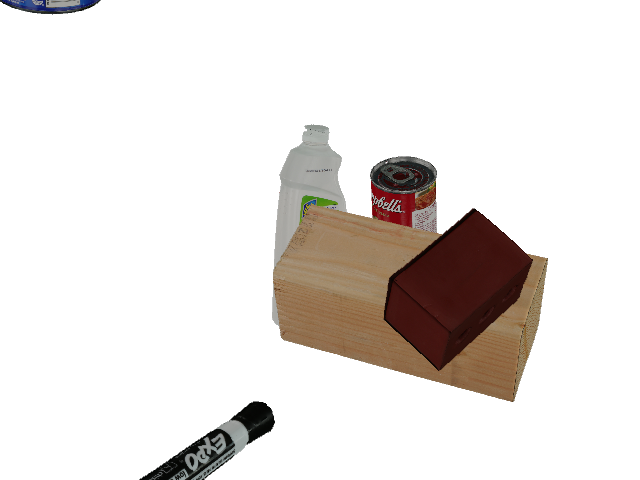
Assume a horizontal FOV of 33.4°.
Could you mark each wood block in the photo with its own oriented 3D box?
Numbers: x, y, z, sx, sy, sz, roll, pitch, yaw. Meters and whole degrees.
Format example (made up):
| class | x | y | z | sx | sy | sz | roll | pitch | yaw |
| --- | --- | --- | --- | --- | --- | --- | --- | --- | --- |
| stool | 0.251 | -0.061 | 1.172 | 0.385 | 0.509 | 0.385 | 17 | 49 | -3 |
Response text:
| class | x | y | z | sx | sy | sz | roll | pitch | yaw |
| --- | --- | --- | --- | --- | --- | --- | --- | --- | --- |
| wood block | 0.074 | 0.051 | 0.892 | 0.206 | 0.091 | 0.090 | 14 | 49 | 17 |

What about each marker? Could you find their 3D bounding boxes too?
| class | x | y | z | sx | sy | sz | roll | pitch | yaw |
| --- | --- | --- | --- | --- | --- | --- | --- | --- | --- |
| marker | -0.061 | 0.111 | 0.539 | 0.020 | 0.020 | 0.120 | 0 | 16 | 32 |

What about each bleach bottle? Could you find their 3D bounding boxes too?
| class | x | y | z | sx | sy | sz | roll | pitch | yaw |
| --- | --- | --- | --- | --- | --- | --- | --- | --- | --- |
| bleach bottle | -0.005 | -0.016 | 1.304 | 0.102 | 0.251 | 0.068 | -7 | 20 | -30 |

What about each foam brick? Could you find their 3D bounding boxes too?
| class | x | y | z | sx | sy | sz | roll | pitch | yaw |
| --- | --- | --- | --- | --- | --- | --- | --- | --- | --- |
| foam brick | 0.084 | 0.030 | 0.660 | 0.078 | 0.051 | 0.053 | -38 | -25 | -23 |

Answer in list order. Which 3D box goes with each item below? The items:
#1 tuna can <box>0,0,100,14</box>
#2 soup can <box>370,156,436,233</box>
| class | x | y | z | sx | sy | sz | roll | pitch | yaw |
| --- | --- | --- | --- | --- | --- | --- | --- | --- | --- |
| tuna can | -0.203 | -0.201 | 0.793 | 0.086 | 0.034 | 0.086 | 6 | 36 | -4 |
| soup can | 0.087 | -0.027 | 1.111 | 0.068 | 0.102 | 0.068 | -3 | 35 | 2 |
